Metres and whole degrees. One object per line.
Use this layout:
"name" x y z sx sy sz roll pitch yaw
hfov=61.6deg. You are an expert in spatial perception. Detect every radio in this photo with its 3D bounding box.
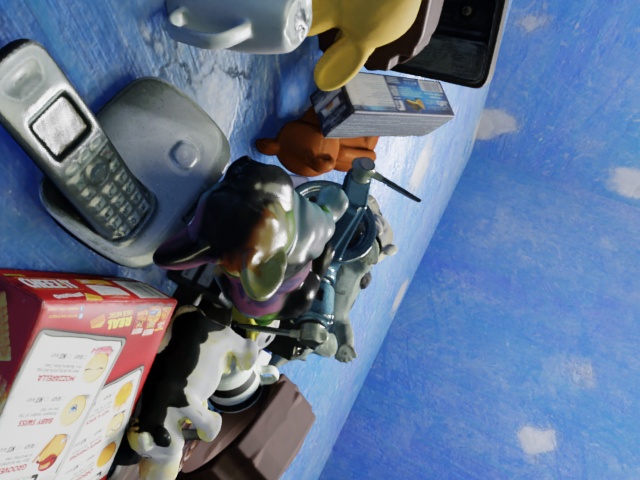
"radio" 0.128 -0.289 0.716 0.073 0.230 0.131 -40 144 -64

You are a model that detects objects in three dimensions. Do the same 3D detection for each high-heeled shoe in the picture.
"high-heeled shoe" -0.182 0.126 0.617 0.086 0.145 0.249 127 -32 -54

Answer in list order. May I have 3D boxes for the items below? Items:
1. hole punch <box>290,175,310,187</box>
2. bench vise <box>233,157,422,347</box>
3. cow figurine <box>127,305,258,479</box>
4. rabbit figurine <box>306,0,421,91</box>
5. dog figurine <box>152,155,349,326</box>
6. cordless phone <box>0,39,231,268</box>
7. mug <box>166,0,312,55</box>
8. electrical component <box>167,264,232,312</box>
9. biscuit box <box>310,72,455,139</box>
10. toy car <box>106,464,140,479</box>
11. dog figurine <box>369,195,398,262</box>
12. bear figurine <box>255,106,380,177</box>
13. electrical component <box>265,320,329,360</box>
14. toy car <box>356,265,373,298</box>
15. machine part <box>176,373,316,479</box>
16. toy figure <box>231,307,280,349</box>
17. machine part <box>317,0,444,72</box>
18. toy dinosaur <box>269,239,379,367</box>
"hole punch" -0.023 -0.031 0.824 0.115 0.092 0.142 -68 167 12
"bench vise" 0.009 0.002 0.635 0.240 0.129 0.224 121 -10 -53
"cow figurine" -0.142 0.153 0.528 0.098 0.068 0.167 43 65 -33
"rabbit figurine" 0.014 -0.231 0.533 0.162 0.173 0.122 87 26 -47
"dog figurine" -0.057 0.017 0.464 0.219 0.109 0.191 -48 157 -69
"cordless phone" -0.148 -0.081 0.382 0.146 0.089 0.184 -59 157 -26
"mug" -0.067 -0.191 0.443 0.080 0.107 0.109 93 23 -45
"electrical component" -0.129 0.047 0.608 0.047 0.075 0.119 69 41 -66
"biscuit box" 0.086 -0.170 0.690 0.202 0.059 0.063 -9 165 -41
"toy car" -0.201 0.227 0.659 0.202 0.053 0.089 -54 156 -34
"dog figurine" 0.104 -0.032 1.083 0.190 0.172 0.121 -30 151 -53
"bear figurine" 0.008 -0.149 0.724 0.196 0.120 0.131 -8 115 -65
"electrical component" -0.052 0.117 0.835 0.114 0.134 0.058 -68 162 9
"toy car" 0.037 0.091 1.142 0.161 0.109 0.103 -60 -179 3
"machine part" -0.114 0.308 0.803 0.201 0.087 0.201 -35 -175 38
"toy figure" -0.093 0.066 0.741 0.082 0.089 0.180 -14 117 -49
"machine part" 0.055 -0.280 0.611 0.056 0.180 0.179 -53 158 -39
"toy dinosaur" 0.026 0.074 0.975 0.192 0.131 0.404 -115 -136 -72
